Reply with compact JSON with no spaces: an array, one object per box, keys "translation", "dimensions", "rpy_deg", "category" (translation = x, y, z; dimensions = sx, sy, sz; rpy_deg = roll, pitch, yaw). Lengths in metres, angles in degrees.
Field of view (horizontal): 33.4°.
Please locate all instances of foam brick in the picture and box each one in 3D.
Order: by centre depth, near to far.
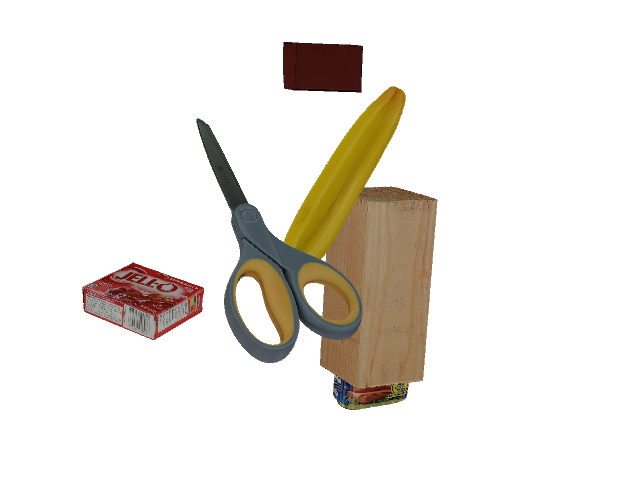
[{"translation":[0.002,-0.189,1.164],"dimensions":[0.078,0.051,0.053],"rpy_deg":[-1,11,-16],"category":"foam brick"}]

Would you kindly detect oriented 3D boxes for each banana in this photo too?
[{"translation":[0.016,-0.040,0.881],"dimensions":[0.037,0.197,0.070],"rpy_deg":[35,-26,-13],"category":"banana"}]

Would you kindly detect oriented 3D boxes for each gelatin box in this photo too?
[{"translation":[-0.167,0.055,1.002],"dimensions":[0.089,0.030,0.073],"rpy_deg":[18,26,27],"category":"gelatin box"}]

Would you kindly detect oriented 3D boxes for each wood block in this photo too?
[{"translation":[0.062,0.049,1.188],"dimensions":[0.090,0.206,0.091],"rpy_deg":[-3,14,-29],"category":"wood block"}]

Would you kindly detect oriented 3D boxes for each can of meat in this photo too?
[{"translation":[0.067,0.165,1.373],"dimensions":[0.102,0.084,0.057],"rpy_deg":[-5,26,-21],"category":"can of meat"}]

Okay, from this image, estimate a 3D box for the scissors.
[{"translation":[-0.028,-0.005,0.694],"dimensions":[0.096,0.202,0.016],"rpy_deg":[6,-43,-18],"category":"scissors"}]
